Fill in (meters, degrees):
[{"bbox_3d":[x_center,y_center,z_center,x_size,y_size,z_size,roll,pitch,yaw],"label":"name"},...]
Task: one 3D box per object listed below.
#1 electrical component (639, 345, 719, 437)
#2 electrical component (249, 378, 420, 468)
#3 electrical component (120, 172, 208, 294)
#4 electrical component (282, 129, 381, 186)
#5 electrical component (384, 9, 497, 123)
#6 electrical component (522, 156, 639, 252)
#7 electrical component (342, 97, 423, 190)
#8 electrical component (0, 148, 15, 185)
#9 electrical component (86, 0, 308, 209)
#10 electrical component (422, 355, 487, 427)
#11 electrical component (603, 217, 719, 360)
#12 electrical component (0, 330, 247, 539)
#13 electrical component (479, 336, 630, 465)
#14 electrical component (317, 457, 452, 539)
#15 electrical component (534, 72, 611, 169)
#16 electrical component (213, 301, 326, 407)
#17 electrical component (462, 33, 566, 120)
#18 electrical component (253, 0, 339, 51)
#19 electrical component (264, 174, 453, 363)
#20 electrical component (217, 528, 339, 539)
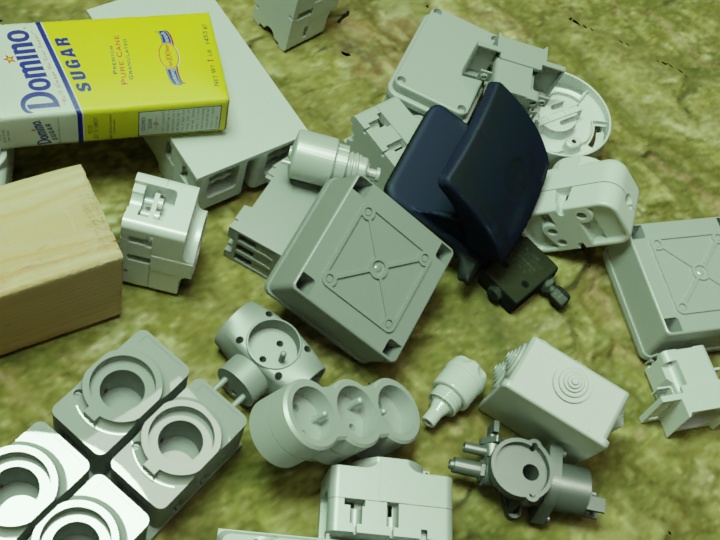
[{"bbox_3d":[0.270,0.098,0.887,0.081,0.042,0.063,-6,59,-18],"label":"electrical component"},{"bbox_3d":[-0.027,0.116,0.781,0.138,0.074,0.052,6,60,-47],"label":"electrical component"},{"bbox_3d":[-0.150,-0.026,0.821,0.056,0.089,0.050,14,59,-6],"label":"electrical component"},{"bbox_3d":[-0.023,-0.086,0.862,0.078,0.040,0.040,14,59,-6],"label":"electrical component"},{"bbox_3d":[0.074,-0.174,0.982,0.078,0.057,0.113,26,58,1],"label":"electrical component"},{"bbox_3d":[0.187,-0.058,0.923,0.053,0.095,0.059,49,48,-37],"label":"electrical component"},{"bbox_3d":[0.036,-0.099,0.934,0.056,0.050,0.089,-29,72,-26],"label":"electrical component"},{"bbox_3d":[-0.299,-0.080,0.832,0.054,0.059,0.095,2,61,-13],"label":"electrical component"},{"bbox_3d":[-0.141,-0.149,0.912,0.105,0.060,0.186,-26,70,-25],"label":"electrical component"},{"bbox_3d":[0.070,0.098,0.840,0.035,0.035,0.061,39,62,9],"label":"electrical component"},{"bbox_3d":[0.281,0.015,0.928,0.109,0.056,0.108,-6,63,-17],"label":"electrical component"},{"bbox_3d":[-0.178,0.140,0.737,0.105,0.060,0.186,39,59,9],"label":"electrical component"},{"bbox_3d":[0.148,0.100,0.821,0.100,0.099,0.048,31,71,5],"label":"electrical component"},{"bbox_3d":[0.018,0.170,0.775,0.089,0.050,0.055,8,60,-10],"label":"electrical component"},{"bbox_3d":[0.177,-0.133,0.978,0.099,0.064,0.099,0,65,0],"label":"electrical component"},{"bbox_3d":[-0.080,0.075,0.808,0.077,0.044,0.079,42,60,11],"label":"electrical component"},{"bbox_3d":[0.132,-0.163,0.932,0.081,0.042,0.063,15,60,-8],"label":"electrical component"},{"bbox_3d":[-0.055,-0.253,0.975,0.056,0.089,0.050,-33,73,-28],"label":"electrical component"},{"bbox_3d":[0.000,0.000,0.831,0.109,0.056,0.108,38,69,-23],"label":"electrical component"},{"bbox_3d":[-0.006,0.234,0.709,0.186,0.060,0.105,8,78,-10],"label":"electrical component"}]
